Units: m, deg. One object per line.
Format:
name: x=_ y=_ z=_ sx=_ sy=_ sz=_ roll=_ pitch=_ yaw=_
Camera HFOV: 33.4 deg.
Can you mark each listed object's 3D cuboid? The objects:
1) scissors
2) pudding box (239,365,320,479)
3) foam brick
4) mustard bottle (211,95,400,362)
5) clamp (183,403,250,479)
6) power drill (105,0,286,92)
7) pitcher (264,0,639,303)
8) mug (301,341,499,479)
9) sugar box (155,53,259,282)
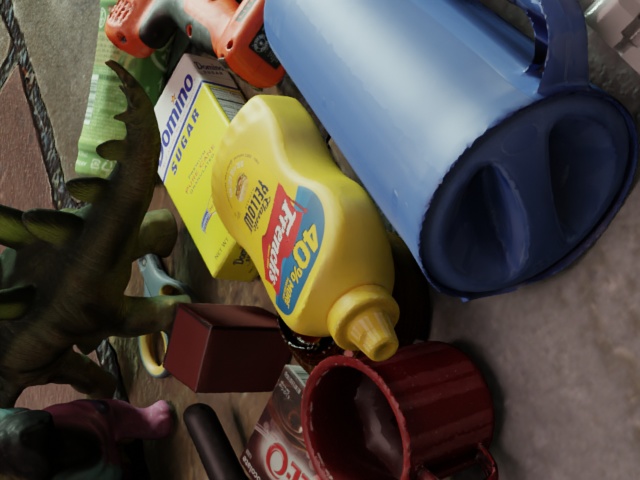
scissors: x=-0.155 y=0.040 z=0.941 sx=0.202 sy=0.016 sz=0.096 roll=48 pitch=121 yaw=42
pudding box: x=0.000 y=0.153 z=0.726 sx=0.114 sy=0.039 sz=0.090 roll=48 pitch=121 yaw=42
foam brick: x=-0.067 y=0.079 z=0.785 sx=0.053 sy=0.078 sz=0.051 roll=25 pitch=105 yaw=50
mustard bottle: x=-0.005 y=0.001 z=0.642 sx=0.192 sy=0.058 sz=0.096 roll=56 pitch=132 yaw=41
clamp: x=-0.062 y=0.215 z=0.793 sx=0.172 sy=0.039 sz=0.120 roll=42 pitch=130 yaw=42
power drill: x=-0.071 y=-0.206 z=0.827 sx=0.188 sy=0.057 sz=0.184 roll=33 pitch=92 yaw=44
pitcher: x=0.062 y=-0.096 z=0.618 sx=0.149 sy=0.144 sz=0.243 roll=-43 pitch=48 yaw=9
mug: x=0.056 y=0.112 z=0.624 sx=0.117 sy=0.081 sz=0.093 roll=37 pitch=125 yaw=40
sugar box: x=-0.082 y=-0.060 z=0.845 sx=0.093 sy=0.048 sz=0.176 roll=-57 pitch=48 yaw=27
